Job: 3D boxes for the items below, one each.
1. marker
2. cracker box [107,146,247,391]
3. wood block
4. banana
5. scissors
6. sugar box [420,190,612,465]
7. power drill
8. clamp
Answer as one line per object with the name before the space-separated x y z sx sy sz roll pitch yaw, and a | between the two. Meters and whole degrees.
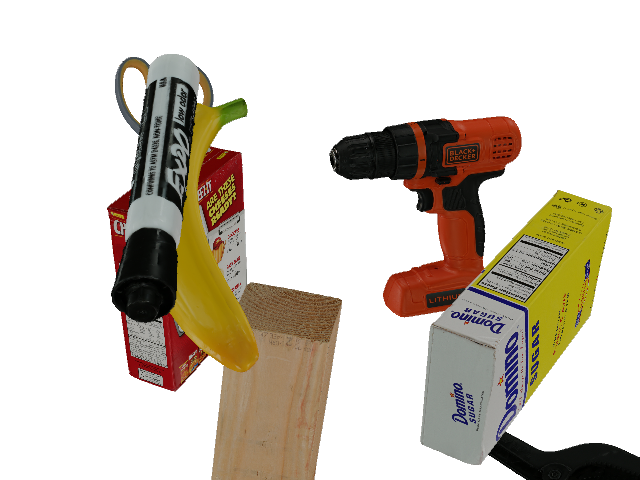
marker | -0.052 -0.020 0.348 0.020 0.020 0.121 0 43 -2
cracker box | -0.148 0.026 1.146 0.072 0.214 0.164 14 34 23
wood block | -0.043 0.154 0.972 0.090 0.206 0.090 10 23 4
banana | -0.073 -0.014 0.614 0.069 0.198 0.037 -2 -35 -4
scissors | -0.114 -0.069 0.926 0.096 0.202 0.016 -24 -1 -29
sugar box | 0.123 0.049 0.656 0.048 0.093 0.176 19 38 25
power drill | 0.099 -0.023 1.010 0.184 0.188 0.057 -7 27 -14
clamp | 0.188 0.212 0.879 0.210 0.036 0.164 3 38 24
